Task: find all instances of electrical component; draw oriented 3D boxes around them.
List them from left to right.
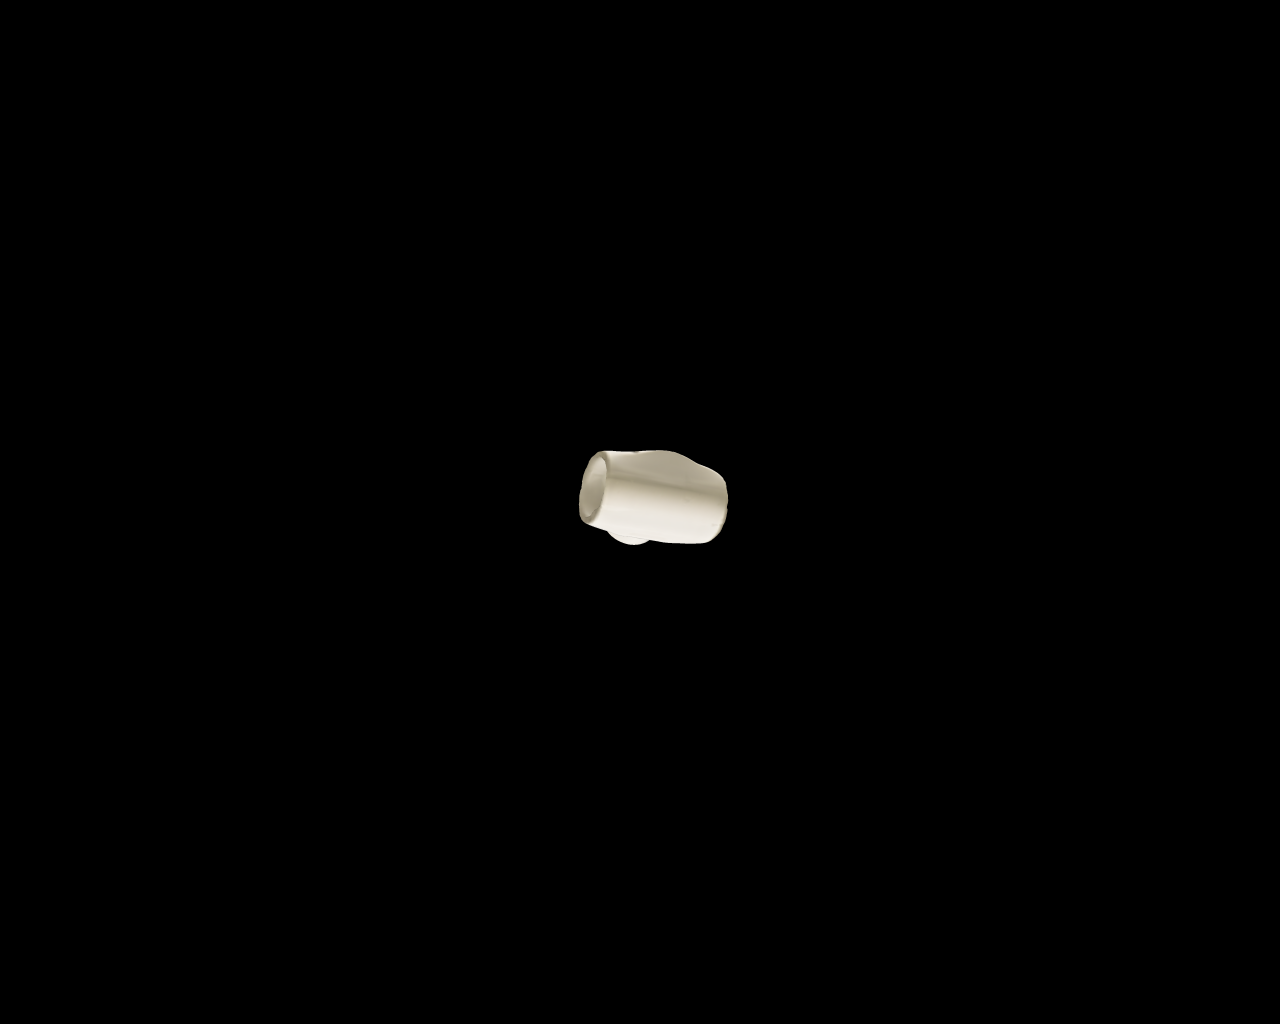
[{"bbox_3d":[0.001,-0.003,0.650,0.077,0.043,0.079,9,-23,-22],"label":"electrical component"}]
